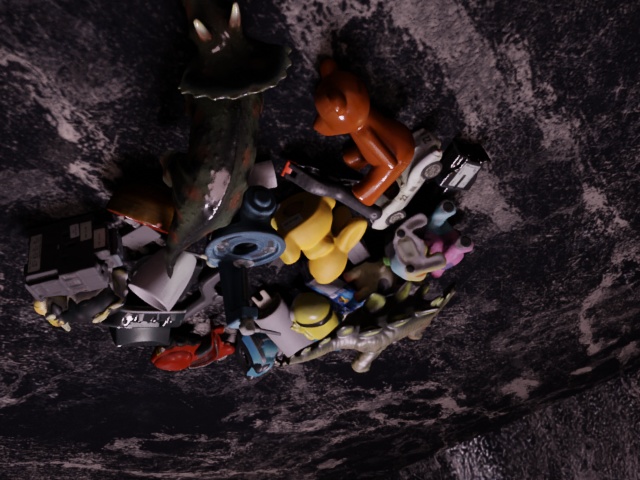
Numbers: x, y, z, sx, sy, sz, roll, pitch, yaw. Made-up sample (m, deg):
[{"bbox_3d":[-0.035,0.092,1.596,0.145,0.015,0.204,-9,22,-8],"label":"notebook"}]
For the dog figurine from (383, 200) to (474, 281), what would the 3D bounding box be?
[{"bbox_3d":[0.204,0.024,1.035,0.191,0.108,0.219,-27,164,-7],"label":"dog figurine"}]

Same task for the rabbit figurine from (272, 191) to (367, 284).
[{"bbox_3d":[-0.002,-0.003,0.950,0.162,0.122,0.173,-36,124,-12],"label":"rabbit figurine"}]

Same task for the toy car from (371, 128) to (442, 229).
[{"bbox_3d":[0.140,-0.101,0.918,0.056,0.073,0.201,5,137,-29],"label":"toy car"}]

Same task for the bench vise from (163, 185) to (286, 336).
[{"bbox_3d":[-0.131,0.036,0.827,0.129,0.240,0.224,15,145,-39],"label":"bench vise"}]

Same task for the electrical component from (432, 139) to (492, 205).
[{"bbox_3d":[0.241,-0.117,0.962,0.075,0.048,0.119,4,139,-27],"label":"electrical component"}]

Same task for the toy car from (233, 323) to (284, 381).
[{"bbox_3d":[-0.132,0.252,1.233,0.103,0.109,0.161,-21,156,-27],"label":"toy car"}]

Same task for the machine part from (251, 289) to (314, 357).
[{"bbox_3d":[-0.077,0.190,1.162,0.079,0.079,0.243,-26,128,10],"label":"machine part"}]

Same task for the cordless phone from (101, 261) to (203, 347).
[{"bbox_3d":[-0.305,0.107,0.993,0.146,0.089,0.184,10,126,-46],"label":"cordless phone"}]

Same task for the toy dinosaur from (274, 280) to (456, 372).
[{"bbox_3d":[0.108,0.167,1.050,0.471,0.105,0.198,-22,154,-28],"label":"toy dinosaur"}]

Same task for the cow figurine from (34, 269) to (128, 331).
[{"bbox_3d":[-0.417,0.113,0.935,0.167,0.098,0.068,-24,149,7],"label":"cow figurine"}]

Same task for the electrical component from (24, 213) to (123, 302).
[{"bbox_3d":[-0.375,0.023,0.825,0.134,0.115,0.058,-12,145,-5],"label":"electrical component"}]

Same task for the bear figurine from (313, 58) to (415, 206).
[{"bbox_3d":[0.046,-0.154,0.776,0.195,0.120,0.132,24,130,-40],"label":"bear figurine"}]

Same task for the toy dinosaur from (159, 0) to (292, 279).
[{"bbox_3d":[-0.132,-0.101,0.659,0.131,0.192,0.404,8,107,-15],"label":"toy dinosaur"}]

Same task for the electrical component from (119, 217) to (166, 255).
[{"bbox_3d":[-0.301,-0.009,0.891,0.063,0.021,0.094,-26,143,11],"label":"electrical component"}]

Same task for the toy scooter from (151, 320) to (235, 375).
[{"bbox_3d":[-0.268,0.227,1.164,0.184,0.075,0.135,-1,140,-26],"label":"toy scooter"}]

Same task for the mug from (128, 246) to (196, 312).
[{"bbox_3d":[-0.272,0.056,0.930,0.107,0.110,0.080,-55,144,-25],"label":"mug"}]

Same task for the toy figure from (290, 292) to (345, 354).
[{"bbox_3d":[0.006,0.175,1.142,0.089,0.082,0.180,-23,128,22],"label":"toy figure"}]

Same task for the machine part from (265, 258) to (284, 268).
[{"bbox_3d":[-0.103,0.012,0.990,0.084,0.039,0.138,-39,140,27],"label":"machine part"}]

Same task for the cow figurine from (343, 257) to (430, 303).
[{"bbox_3d":[0.145,0.073,1.113,0.127,0.085,0.195,-30,161,22],"label":"cow figurine"}]

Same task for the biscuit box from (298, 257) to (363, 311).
[{"bbox_3d":[0.042,0.089,1.128,0.059,0.063,0.202,-35,141,19],"label":"biscuit box"}]
